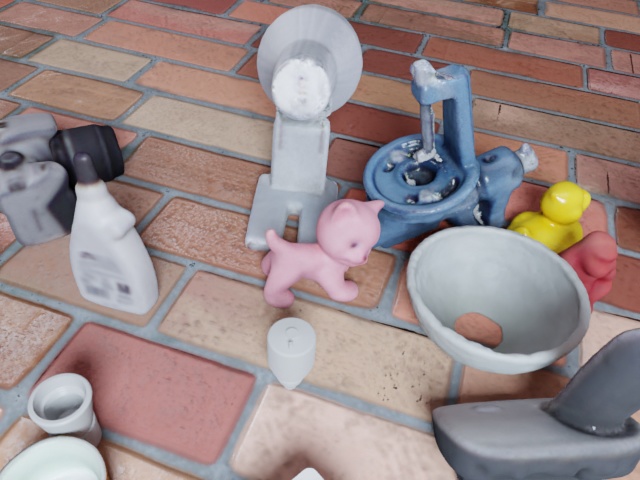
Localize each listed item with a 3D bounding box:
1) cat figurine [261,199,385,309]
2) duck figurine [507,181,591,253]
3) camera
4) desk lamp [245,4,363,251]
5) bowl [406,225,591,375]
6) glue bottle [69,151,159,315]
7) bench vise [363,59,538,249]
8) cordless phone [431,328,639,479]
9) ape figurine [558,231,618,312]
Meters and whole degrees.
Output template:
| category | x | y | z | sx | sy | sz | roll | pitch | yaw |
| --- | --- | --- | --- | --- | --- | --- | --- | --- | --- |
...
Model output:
| category | x | y | z | sx | sy | sz | roll | pitch | yaw |
| --- | --- | --- | --- | --- | --- | --- | --- | --- | --- |
| cat figurine | 0.005 | 0.002 | 0.564 | 0.128 | 0.118 | 0.067 | -6 | 44 | -12 |
| duck figurine | 0.259 | -0.025 | 0.640 | 0.105 | 0.086 | 0.077 | -19 | 48 | -24 |
| camera | -0.293 | -0.086 | 0.642 | 0.137 | 0.101 | 0.142 | -18 | 48 | -22 |
| desk lamp | -0.017 | -0.126 | 0.627 | 0.118 | 0.214 | 0.203 | 5 | 43 | 0 |
| bowl | 0.160 | 0.066 | 0.543 | 0.167 | 0.075 | 0.167 | 3 | 43 | -2 |
| glue bottle | -0.193 | -0.005 | 0.513 | 0.078 | 0.173 | 0.037 | 14 | 44 | 10 |
| bench vise | 0.135 | -0.097 | 0.607 | 0.208 | 0.220 | 0.121 | -25 | 51 | -28 |
| cordless phone | 0.167 | 0.116 | 0.410 | 0.147 | 0.185 | 0.094 | -4 | 44 | -9 |
| ape figurine | 0.267 | 0.031 | 0.578 | 0.078 | 0.092 | 0.076 | -6 | 44 | -11 |
